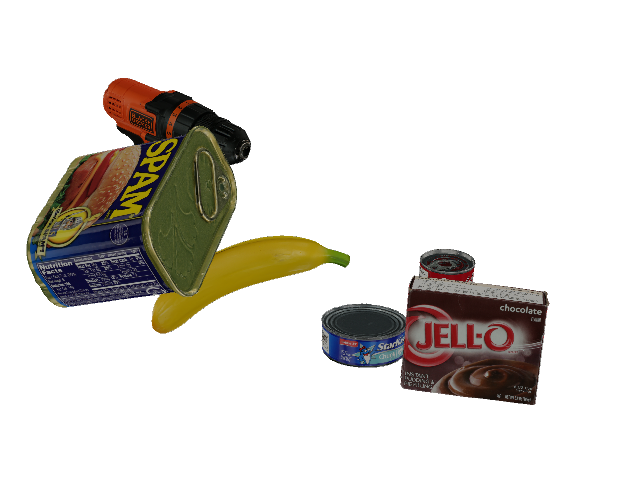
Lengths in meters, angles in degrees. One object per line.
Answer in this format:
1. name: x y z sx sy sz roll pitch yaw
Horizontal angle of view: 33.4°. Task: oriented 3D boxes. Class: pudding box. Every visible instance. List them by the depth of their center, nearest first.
1. pudding box: 0.125 0.081 0.872 0.113 0.090 0.039 5 21 8

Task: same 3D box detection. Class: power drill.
1. power drill: -0.150 -0.063 1.114 0.185 0.188 0.057 26 35 30

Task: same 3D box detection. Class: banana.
1. banana: -0.076 0.036 0.913 0.198 0.037 0.069 -19 -47 21

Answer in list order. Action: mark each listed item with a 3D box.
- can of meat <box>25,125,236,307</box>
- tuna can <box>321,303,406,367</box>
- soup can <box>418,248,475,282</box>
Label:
1. can of meat: -0.104 -0.012 0.591 0.084 0.057 0.102 -9 38 24
2. tuna can: 0.043 0.094 1.060 0.086 0.034 0.086 1 19 0
3. soup can: 0.154 0.070 1.330 0.068 0.102 0.068 1 24 -1
